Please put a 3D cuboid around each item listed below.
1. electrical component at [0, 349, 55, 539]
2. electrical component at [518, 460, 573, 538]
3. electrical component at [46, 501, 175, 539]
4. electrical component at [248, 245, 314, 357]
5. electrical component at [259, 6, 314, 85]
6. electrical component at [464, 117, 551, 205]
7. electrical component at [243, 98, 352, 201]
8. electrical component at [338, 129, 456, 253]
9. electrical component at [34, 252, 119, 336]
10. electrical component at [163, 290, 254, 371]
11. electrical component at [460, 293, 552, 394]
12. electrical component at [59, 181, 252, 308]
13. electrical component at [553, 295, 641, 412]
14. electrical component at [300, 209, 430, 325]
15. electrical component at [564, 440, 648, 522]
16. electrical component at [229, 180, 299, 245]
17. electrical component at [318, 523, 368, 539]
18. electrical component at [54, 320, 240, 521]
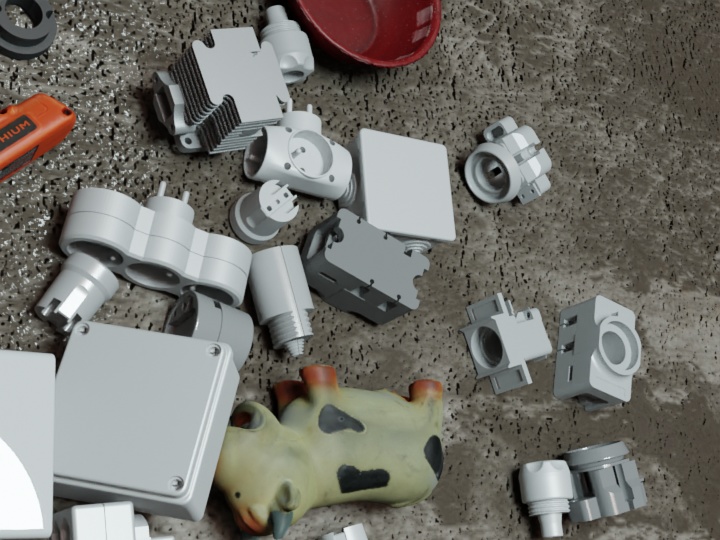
[{"bbox_3d":[-0.224,0.110,0.634,0.056,0.109,0.108,9,68,-34],"label":"electrical component"},{"bbox_3d":[0.157,0.192,0.900,0.043,0.043,0.062,6,70,-32],"label":"electrical component"},{"bbox_3d":[-0.155,0.173,0.672,0.076,0.083,0.047,2,71,-34],"label":"electrical component"},{"bbox_3d":[-0.058,0.026,0.818,0.043,0.043,0.081,-8,77,-36],"label":"electrical component"},{"bbox_3d":[-0.064,-0.189,0.895,0.043,0.043,0.062,-4,74,-35],"label":"electrical component"},{"bbox_3d":[0.133,-0.094,0.983,0.057,0.058,0.078,-32,92,-41],"label":"electrical component"},{"bbox_3d":[-0.050,-0.102,0.871,0.077,0.044,0.079,13,65,-30],"label":"electrical component"},{"bbox_3d":[0.028,-0.063,0.906,0.100,0.048,0.099,7,69,-32],"label":"electrical component"},{"bbox_3d":[-0.194,0.017,0.733,0.040,0.040,0.046,40,61,-15],"label":"electrical component"},{"bbox_3d":[-0.109,0.048,0.770,0.047,0.055,0.055,21,62,-30],"label":"electrical component"},{"bbox_3d":[0.129,0.062,0.931,0.064,0.042,0.081,-11,79,-38],"label":"electrical component"},{"bbox_3d":[-0.142,-0.029,0.776,0.138,0.052,0.073,23,61,-26],"label":"electrical component"},{"bbox_3d":[0.216,0.075,0.976,0.050,0.056,0.089,24,61,-25],"label":"electrical component"},{"bbox_3d":[0.000,0.000,0.859,0.089,0.056,0.050,30,58,-21],"label":"electrical component"},{"bbox_3d":[0.209,0.181,0.931,0.078,0.058,0.057,-7,79,-35],"label":"electrical component"},{"bbox_3d":[-0.074,-0.045,0.832,0.040,0.046,0.040,13,66,-30],"label":"electrical component"},{"bbox_3d":[-0.008,0.212,0.784,0.040,0.040,0.046,-8,71,-36],"label":"electrical component"},{"bbox_3d":[-0.144,0.097,0.696,0.109,0.056,0.108,8,62,8],"label":"electrical component"}]
